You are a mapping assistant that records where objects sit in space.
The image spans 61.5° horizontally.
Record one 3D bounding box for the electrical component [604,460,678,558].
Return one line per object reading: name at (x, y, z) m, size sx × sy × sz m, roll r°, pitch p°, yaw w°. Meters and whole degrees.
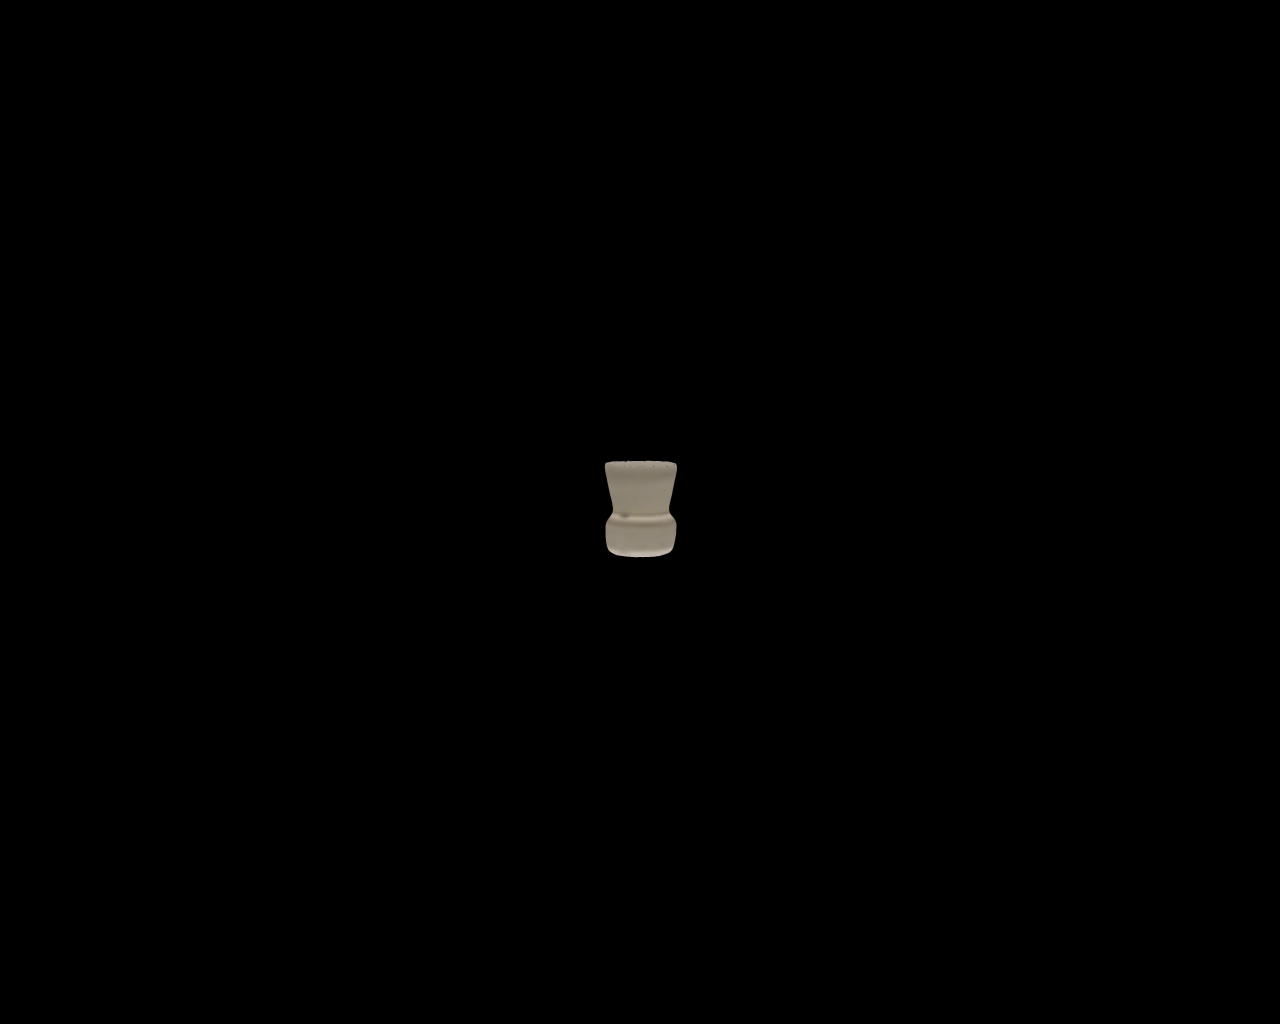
electrical component at (0.001, -0.003, 0.650) m, size 0.045 × 0.055 × 0.045 m, roll 0°, pitch 7°, yaw 0°
